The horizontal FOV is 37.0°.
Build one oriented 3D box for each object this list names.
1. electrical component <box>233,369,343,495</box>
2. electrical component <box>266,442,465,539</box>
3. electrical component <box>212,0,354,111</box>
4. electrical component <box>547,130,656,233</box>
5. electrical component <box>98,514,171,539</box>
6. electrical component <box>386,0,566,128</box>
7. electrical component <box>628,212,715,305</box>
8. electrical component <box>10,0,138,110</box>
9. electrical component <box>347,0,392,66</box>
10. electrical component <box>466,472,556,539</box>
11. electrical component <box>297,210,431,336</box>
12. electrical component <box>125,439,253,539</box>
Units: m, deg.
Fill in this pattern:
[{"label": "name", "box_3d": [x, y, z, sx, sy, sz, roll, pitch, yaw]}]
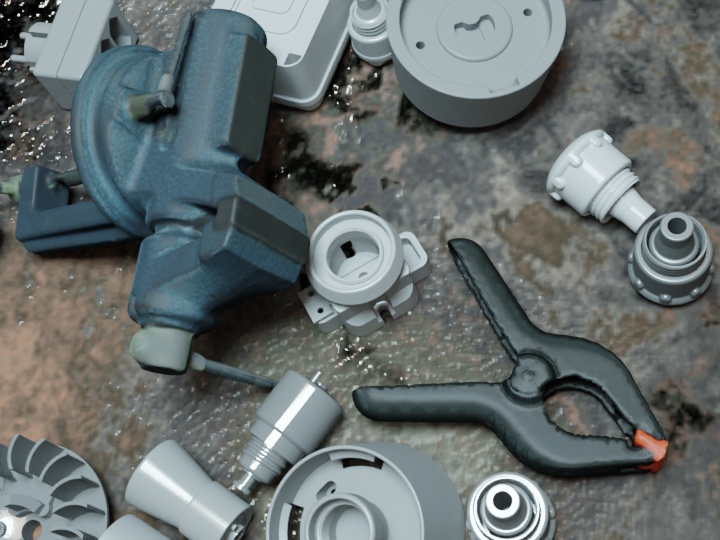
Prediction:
[{"label": "electrical component", "box_3d": [-0.044, 0.093, 0.612, 0.040, 0.040, 0.078, 33, 78, 22]}, {"label": "electrical component", "box_3d": [0.001, 0.141, 0.582, 0.099, 0.064, 0.099, -5, 75, 21]}, {"label": "electrical component", "box_3d": [-0.047, -0.170, 0.715, 0.078, 0.057, 0.113, 16, 72, 18]}, {"label": "electrical component", "box_3d": [0.144, -0.048, 0.630, 0.048, 0.048, 0.062, -43, 72, -8]}, {"label": "electrical component", "box_3d": [-0.106, 0.173, 0.589, 0.081, 0.043, 0.043, 27, 75, 21]}, {"label": "electrical component", "box_3d": [0.070, -0.141, 0.672, 0.108, 0.060, 0.108, -1, 71, 2]}, {"label": "electrical component", "box_3d": [0.174, -0.011, 0.597, 0.048, 0.062, 0.048, -5, 66, 10]}, {"label": "electrical component", "box_3d": [-0.206, -0.151, 0.747, 0.077, 0.047, 0.065, 9, 70, 16]}, {"label": "electrical component", "box_3d": [0.008, -0.161, 0.697, 0.035, 0.061, 0.035, -4, 67, 10]}, {"label": "electrical component", "box_3d": [0.077, 0.126, 0.560, 0.048, 0.062, 0.048, -5, 66, 11]}, {"label": "electrical component", "box_3d": [0.000, 0.000, 0.633, 0.078, 0.057, 0.058, -30, 65, -1]}, {"label": "electrical component", "box_3d": [-0.094, 0.131, 0.607, 0.065, 0.044, 0.044, 32, 77, 17]}]
